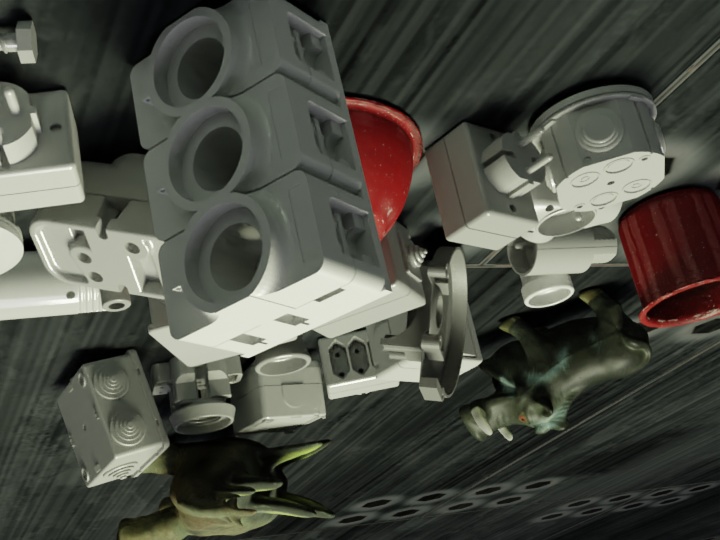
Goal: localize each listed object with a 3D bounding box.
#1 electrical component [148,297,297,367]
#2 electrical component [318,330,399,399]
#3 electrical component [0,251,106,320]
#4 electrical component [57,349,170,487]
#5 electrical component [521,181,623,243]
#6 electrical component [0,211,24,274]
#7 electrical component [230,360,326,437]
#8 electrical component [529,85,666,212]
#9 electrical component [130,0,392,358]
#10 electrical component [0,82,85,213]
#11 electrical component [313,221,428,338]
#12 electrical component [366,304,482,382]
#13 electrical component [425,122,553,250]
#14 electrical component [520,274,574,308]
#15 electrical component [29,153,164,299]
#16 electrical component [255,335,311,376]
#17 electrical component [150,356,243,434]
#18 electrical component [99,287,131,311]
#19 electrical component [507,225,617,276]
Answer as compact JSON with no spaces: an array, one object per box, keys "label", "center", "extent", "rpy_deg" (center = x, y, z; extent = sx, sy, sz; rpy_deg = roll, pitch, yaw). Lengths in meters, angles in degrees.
[{"label":"electrical component","center":[-0.101,0.026,0.783],"extent":[0.100,0.048,0.099],"rpy_deg":[-15,157,5]},{"label":"electrical component","center":[-0.001,0.090,0.982],"extent":[0.066,0.047,0.076],"rpy_deg":[-11,157,-4]},{"label":"electrical component","center":[-0.196,0.008,0.701],"extent":[0.081,0.043,0.043],"rpy_deg":[-4,156,-18]},{"label":"electrical component","center":[-0.208,0.125,0.896],"extent":[0.048,0.099,0.100],"rpy_deg":[-12,161,-36]},{"label":"electrical component","center":[0.129,-0.044,0.744],"extent":[0.077,0.044,0.079],"rpy_deg":[-4,155,-20]},{"label":"electrical component","center":[-0.230,-0.027,0.595],"extent":[0.080,0.051,0.080],"rpy_deg":[-10,157,-5]},{"label":"electrical component","center":[-0.080,0.117,0.993],"extent":[0.062,0.061,0.096],"rpy_deg":[0,162,-27]},{"label":"electrical component","center":[0.150,-0.076,0.673],"extent":[0.080,0.051,0.080],"rpy_deg":[-10,157,-4]},{"label":"electrical component","center":[-0.053,-0.047,0.511],"extent":[0.089,0.150,0.062],"rpy_deg":[-25,155,28]},{"label":"electrical component","center":[-0.177,-0.067,0.534],"extent":[0.066,0.047,0.076],"rpy_deg":[-8,156,-10]},{"label":"electrical component","center":[0.000,0.000,0.757],"extent":[0.096,0.061,0.061],"rpy_deg":[-21,155,19]},{"label":"electrical component","center":[0.061,0.057,0.919],"extent":[0.096,0.061,0.061],"rpy_deg":[8,149,-40]},{"label":"electrical component","center":[0.087,-0.060,0.660],"extent":[0.047,0.065,0.077],"rpy_deg":[9,149,-39]},{"label":"electrical component","center":[0.144,0.001,0.852],"extent":[0.040,0.046,0.040],"rpy_deg":[-10,157,-5]},{"label":"electrical component","center":[-0.127,-0.026,0.606],"extent":[0.095,0.059,0.053],"rpy_deg":[8,139,14]},{"label":"electrical component","center":[-0.065,0.050,0.848],"extent":[0.045,0.055,0.045],"rpy_deg":[-10,157,-5]},{"label":"electrical component","center":[-0.141,0.109,0.942],"extent":[0.078,0.057,0.058],"rpy_deg":[-5,156,-18]},{"label":"electrical component","center":[-0.154,-0.006,0.666],"extent":[0.048,0.062,0.048],"rpy_deg":[-10,157,-5]},{"label":"electrical component","center":[0.158,-0.019,0.817],"extent":[0.081,0.043,0.043],"rpy_deg":[-2,155,-23]}]
